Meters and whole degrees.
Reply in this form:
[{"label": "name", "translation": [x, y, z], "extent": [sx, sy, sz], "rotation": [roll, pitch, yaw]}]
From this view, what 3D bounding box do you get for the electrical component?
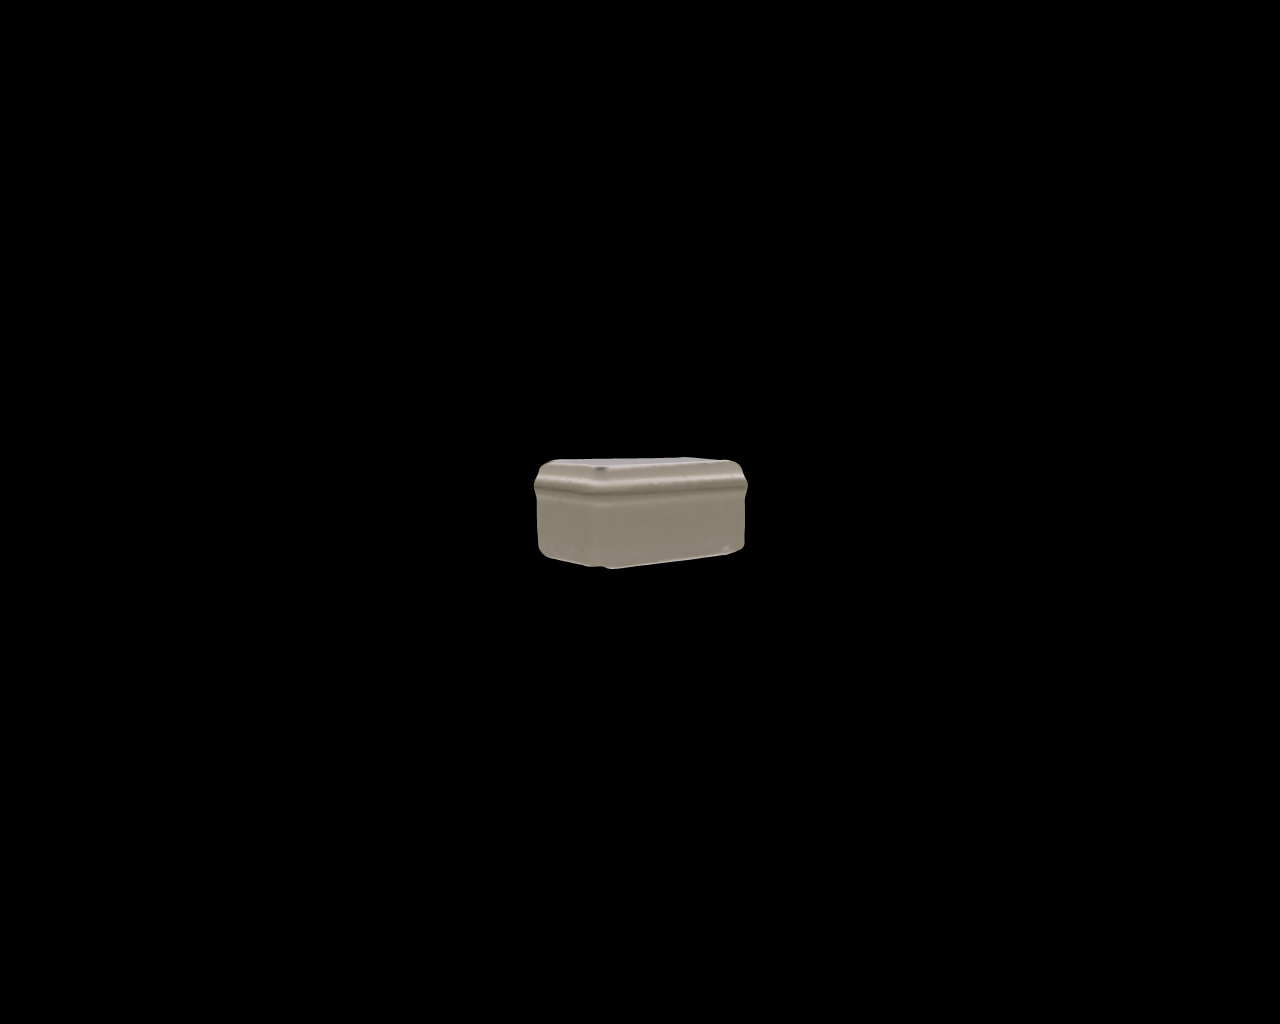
[{"label": "electrical component", "translation": [0.001, -0.003, 0.650], "extent": [0.113, 0.057, 0.078], "rotation": [-4, 7, -33]}]
